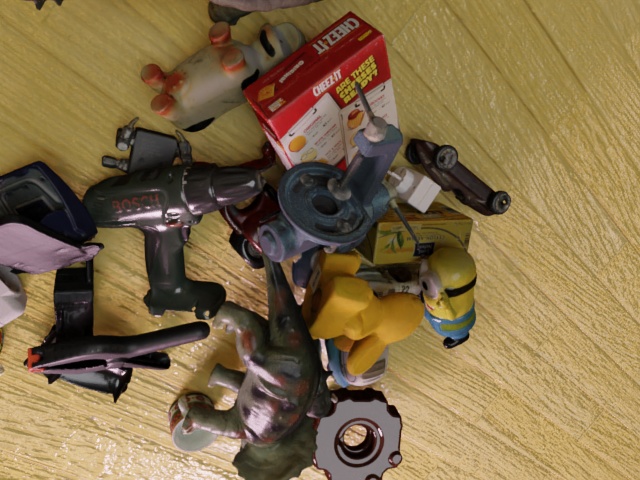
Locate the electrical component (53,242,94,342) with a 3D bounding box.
[{"bbox_3d":[-0.315,0.064,0.690,0.048,0.075,0.119,-2,116,-23],"label":"electrical component"}]

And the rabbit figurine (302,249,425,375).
[{"bbox_3d":[0.066,0.110,0.765,0.173,0.122,0.162,10,109,-21],"label":"rabbit figurine"}]

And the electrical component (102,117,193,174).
[{"bbox_3d":[-0.214,-0.111,0.678,0.102,0.045,0.078,17,102,-28],"label":"electrical component"}]

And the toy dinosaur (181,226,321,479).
[{"bbox_3d":[-0.065,0.192,0.739,0.192,0.131,0.404,22,120,3],"label":"toy dinosaur"}]

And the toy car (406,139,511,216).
[{"bbox_3d":[0.214,-0.095,0.842,0.202,0.089,0.053,30,94,-31],"label":"toy car"}]

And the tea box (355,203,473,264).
[{"bbox_3d":[0.139,-0.014,0.839,0.170,0.098,0.068,-3,111,-20],"label":"tea box"}]

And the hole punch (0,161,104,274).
[{"bbox_3d":[-0.336,-0.021,0.628,0.142,0.092,0.115,-17,147,18],"label":"hole punch"}]

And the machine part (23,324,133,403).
[{"bbox_3d":[-0.328,0.175,0.751,0.138,0.039,0.084,39,87,-29],"label":"machine part"}]

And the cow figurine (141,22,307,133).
[{"bbox_3d":[-0.103,-0.198,0.659,0.195,0.085,0.127,-30,162,4],"label":"cow figurine"}]

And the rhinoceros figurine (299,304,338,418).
[{"bbox_3d":[-0.019,0.187,0.846,0.073,0.112,0.190,-16,108,-19],"label":"rhinoceros figurine"}]

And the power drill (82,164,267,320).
[{"bbox_3d":[-0.172,0.003,0.682,0.232,0.086,0.207,1,128,8],"label":"power drill"}]

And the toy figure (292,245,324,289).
[{"bbox_3d":[-0.001,-0.003,0.809,0.064,0.058,0.154,-12,121,-62],"label":"toy figure"}]

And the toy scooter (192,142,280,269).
[{"bbox_3d":[-0.091,-0.055,0.739,0.135,0.075,0.183,-42,116,-4],"label":"toy scooter"}]

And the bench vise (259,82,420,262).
[{"bbox_3d":[0.040,-0.059,0.649,0.223,0.129,0.240,-12,151,-30],"label":"bench vise"}]

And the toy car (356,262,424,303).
[{"bbox_3d":[0.113,0.070,0.875,0.202,0.074,0.056,-3,115,-22],"label":"toy car"}]

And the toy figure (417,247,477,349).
[{"bbox_3d":[0.199,0.086,0.824,0.089,0.082,0.179,-37,131,-16],"label":"toy figure"}]

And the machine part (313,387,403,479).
[{"bbox_3d":[0.063,0.347,0.947,0.179,0.056,0.179,-1,94,-9],"label":"machine part"}]

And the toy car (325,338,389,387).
[{"bbox_3d":[0.064,0.182,0.885,0.109,0.103,0.161,-9,112,-19],"label":"toy car"}]

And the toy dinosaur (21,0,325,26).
[{"bbox_3d":[-0.065,-0.295,0.579,0.471,0.199,0.104,-21,114,-16],"label":"toy dinosaur"}]
